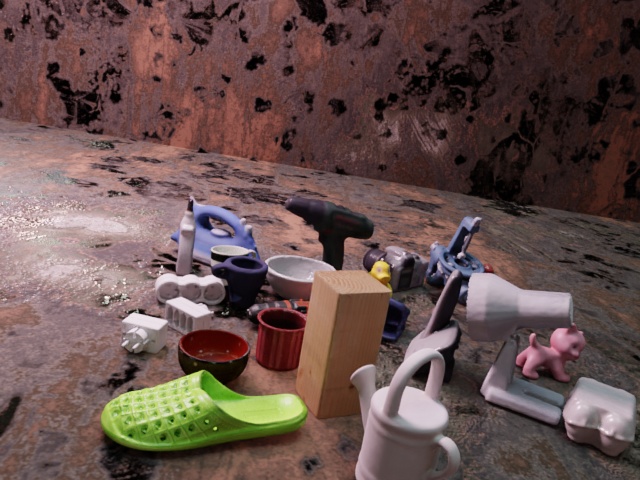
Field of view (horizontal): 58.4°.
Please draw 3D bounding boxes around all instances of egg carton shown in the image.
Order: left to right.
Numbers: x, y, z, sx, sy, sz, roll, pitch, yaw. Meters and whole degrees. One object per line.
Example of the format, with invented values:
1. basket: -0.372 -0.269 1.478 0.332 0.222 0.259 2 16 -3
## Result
1. egg carton: 0.461 0.287 0.945 0.107 0.069 0.151 18 18 26

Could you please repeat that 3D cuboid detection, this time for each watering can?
1. watering can: 0.104 0.223 0.724 0.172 0.194 0.101 18 18 26

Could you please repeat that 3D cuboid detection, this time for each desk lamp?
1. desk lamp: 0.341 0.175 0.994 0.202 0.213 0.118 17 17 22

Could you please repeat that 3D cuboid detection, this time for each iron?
1. iron: -0.240 -0.014 1.423 0.257 0.141 0.119 17 18 23

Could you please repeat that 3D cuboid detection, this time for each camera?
1. camera: 0.192 0.061 1.499 0.144 0.101 0.136 -6 22 -43

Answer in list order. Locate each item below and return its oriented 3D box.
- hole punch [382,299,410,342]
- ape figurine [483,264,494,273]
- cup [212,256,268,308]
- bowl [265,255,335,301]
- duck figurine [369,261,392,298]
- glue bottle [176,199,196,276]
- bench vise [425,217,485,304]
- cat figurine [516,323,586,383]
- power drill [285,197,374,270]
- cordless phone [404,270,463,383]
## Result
1. hole punch: 0.129 0.145 1.190 0.108 0.091 0.101 15 17 18
2. ape figurine: 0.428 0.107 1.499 0.078 0.092 0.076 2 18 -25
3. cup: -0.170 0.091 1.191 0.118 0.095 0.091 1 18 -27
4. bowl: -0.047 0.095 1.287 0.167 0.075 0.167 9 16 -2
5. duck figurine: 0.142 0.092 1.389 0.078 0.086 0.104 5 17 -18
6. glue bottle: -0.304 -0.010 1.315 0.037 0.173 0.078 6 17 -13
7. bench vise: 0.341 0.030 1.478 0.122 0.220 0.206 -3 20 -37
8. cat figurine: 0.460 0.210 1.119 0.128 0.118 0.067 7 16 -10
9. power drill: 0.013 0.005 1.389 0.230 0.208 0.075 4 17 -21
10. cordless phone: 0.219 0.152 1.054 0.094 0.185 0.148 13 16 11
